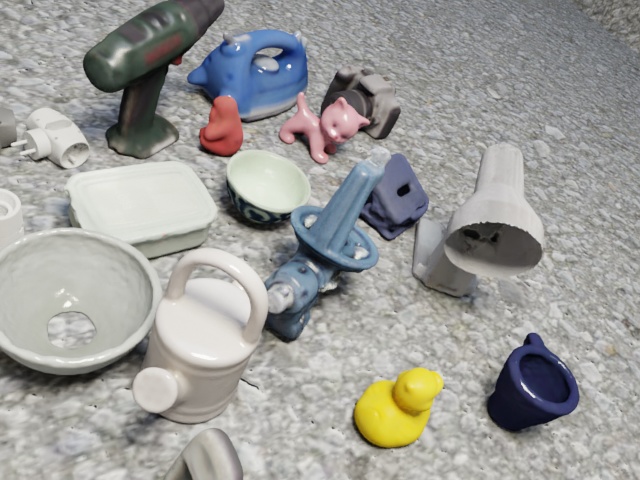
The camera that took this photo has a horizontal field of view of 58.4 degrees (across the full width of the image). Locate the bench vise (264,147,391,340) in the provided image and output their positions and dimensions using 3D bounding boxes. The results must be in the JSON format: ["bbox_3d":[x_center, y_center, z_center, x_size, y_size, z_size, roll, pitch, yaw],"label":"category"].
[{"bbox_3d":[0.017,0.007,0.663,0.121,0.219,0.207,23,41,-5],"label":"bench vise"}]

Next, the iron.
[{"bbox_3d":[-0.091,-0.302,0.981,0.118,0.141,0.259,44,44,19],"label":"iron"}]

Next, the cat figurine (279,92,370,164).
[{"bbox_3d":[0.010,-0.195,0.942,0.127,0.117,0.067,31,41,5],"label":"cat figurine"}]

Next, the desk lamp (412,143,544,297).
[{"bbox_3d":[0.213,-0.016,0.793,0.118,0.213,0.203,21,42,-7],"label":"desk lamp"}]

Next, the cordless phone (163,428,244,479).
[{"bbox_3d":[-0.083,0.230,0.411,0.094,0.185,0.147,-14,55,-37],"label":"cordless phone"}]

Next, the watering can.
[{"bbox_3d":[-0.107,0.089,0.535,0.101,0.194,0.173,15,43,-13],"label":"watering can"}]

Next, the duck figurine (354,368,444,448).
[{"bbox_3d":[0.093,0.176,0.632,0.105,0.086,0.077,-13,54,-36],"label":"duck figurine"}]

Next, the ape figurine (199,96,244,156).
[{"bbox_3d":[-0.147,-0.177,0.862,0.076,0.092,0.078,32,42,7],"label":"ape figurine"}]

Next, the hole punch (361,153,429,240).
[{"bbox_3d":[0.118,-0.070,0.891,0.101,0.091,0.109,41,43,16],"label":"hole punch"}]

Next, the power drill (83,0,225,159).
[{"bbox_3d":[-0.224,-0.224,0.782,0.075,0.208,0.230,33,42,7],"label":"power drill"}]

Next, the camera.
[{"bbox_3d":[0.061,-0.258,1.046,0.137,0.100,0.143,-20,59,-40],"label":"camera"}]

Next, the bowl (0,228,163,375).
[{"bbox_3d":[-0.247,0.071,0.572,0.168,0.074,0.167,15,43,-14],"label":"bowl"}]

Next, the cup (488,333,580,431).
[{"bbox_3d":[0.248,0.179,0.702,0.092,0.095,0.118,19,42,-8],"label":"cup"}]
